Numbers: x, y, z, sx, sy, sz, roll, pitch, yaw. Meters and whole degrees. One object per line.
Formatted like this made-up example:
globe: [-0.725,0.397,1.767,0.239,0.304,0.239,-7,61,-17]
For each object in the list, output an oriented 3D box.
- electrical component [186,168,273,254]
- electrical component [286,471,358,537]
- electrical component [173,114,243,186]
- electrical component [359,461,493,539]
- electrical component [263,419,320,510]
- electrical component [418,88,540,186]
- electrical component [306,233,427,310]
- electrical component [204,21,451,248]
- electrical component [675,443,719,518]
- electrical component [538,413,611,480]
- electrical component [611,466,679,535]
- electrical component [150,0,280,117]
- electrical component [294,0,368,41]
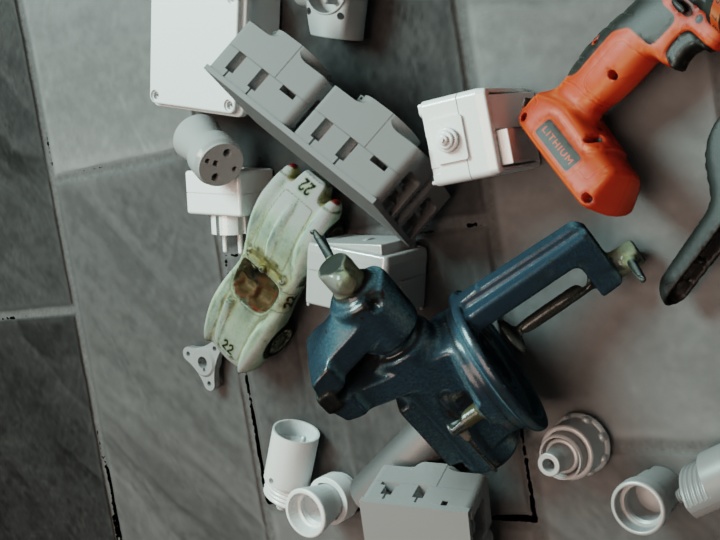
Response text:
electrical component: [-0.116,-0.052,0.970,0.066,0.047,0.076,5,102,36]
electrical component: [-0.032,0.207,0.954,0.045,0.055,0.045,8,104,35]
electrical component: [-0.130,-0.102,0.924,0.055,0.045,0.045,47,125,45]
electrical component: [0.060,0.236,0.866,0.089,0.061,0.150,1,113,22]
electrical component: [-0.065,0.182,0.981,0.043,0.043,0.081,23,112,31]
electrical component: [0.088,-0.098,0.779,0.061,0.096,0.061,-9,94,32]
electrical component: [0.000,0.000,0.885,0.096,0.062,0.061,12,106,34]
electrical component: [-0.021,-0.110,0.842,0.186,0.105,0.060,40,89,24]
electrical component: [0.253,0.141,0.738,0.081,0.043,0.043,-37,77,35]
electrical component: [0.154,0.135,0.798,0.048,0.062,0.048,8,104,35]
electrical component: [0.208,0.164,0.774,0.040,0.046,0.040,8,104,35]
electrical component: [-0.128,-0.194,0.945,0.109,0.056,0.108,13,106,34]
electrical component: [-0.029,-0.230,0.872,0.079,0.044,0.077,17,109,33]
